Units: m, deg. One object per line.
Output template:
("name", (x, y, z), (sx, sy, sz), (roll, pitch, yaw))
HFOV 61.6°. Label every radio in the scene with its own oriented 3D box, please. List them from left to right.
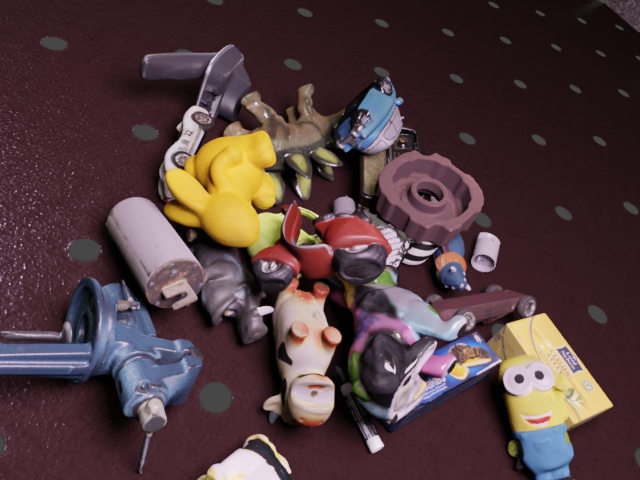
("radio", (0.133, -0.129, 1.021), (0.131, 0.073, 0.230), (7, 50, -4))

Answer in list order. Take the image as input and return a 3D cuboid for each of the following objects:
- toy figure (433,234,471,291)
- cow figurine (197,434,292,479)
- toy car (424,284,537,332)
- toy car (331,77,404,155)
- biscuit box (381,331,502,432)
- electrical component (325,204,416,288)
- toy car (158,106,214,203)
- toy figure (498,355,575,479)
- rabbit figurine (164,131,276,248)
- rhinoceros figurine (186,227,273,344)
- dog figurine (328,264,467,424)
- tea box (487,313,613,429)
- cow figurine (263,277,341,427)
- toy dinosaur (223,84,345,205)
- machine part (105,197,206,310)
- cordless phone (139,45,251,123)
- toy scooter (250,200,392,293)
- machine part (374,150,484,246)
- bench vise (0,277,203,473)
("toy figure", (0.227, 0.038, 0.930), (0.064, 0.057, 0.154), (26, 35, -8))
("cow figurine", (-0.049, 0.297, 0.577), (0.167, 0.068, 0.098), (47, 43, 18))
("toy car", (0.262, 0.112, 0.876), (0.202, 0.053, 0.089), (-4, 10, -30))
("toy car", (0.097, -0.210, 0.971), (0.103, 0.109, 0.162), (39, 52, -16))
("biscuit box", (0.164, 0.197, 0.763), (0.203, 0.062, 0.059), (-15, 56, -34))
("electrical component", (0.068, 0.027, 0.843), (0.115, 0.058, 0.134), (32, 76, 9))
("toy car", (-0.223, -0.144, 0.887), (0.056, 0.073, 0.202), (20, 45, -12))
("toy figure", (0.298, 0.252, 0.750), (0.082, 0.089, 0.180), (-8, 76, -17))
("rabbit figurine", (-0.131, -0.064, 0.740), (0.162, 0.121, 0.173), (2, 49, -18))
("rhinoceros figurine", (-0.132, 0.059, 0.753), (0.112, 0.073, 0.190), (1, 48, -38))
("dog figurine", (0.067, 0.110, 0.708), (0.191, 0.108, 0.219), (-31, 45, -29))
("tea box", (0.353, 0.207, 0.837), (0.098, 0.068, 0.170), (-10, 54, -30))
("cow figurine", (-0.026, 0.152, 0.693), (0.085, 0.127, 0.195), (10, 33, -18))
("toy dinosaur", (-0.075, -0.164, 0.955), (0.471, 0.105, 0.199), (-29, 70, -35))
("machine part", (-0.220, 0.013, 0.710), (0.079, 0.079, 0.243), (-13, 37, -33))
("cordless phone", (-0.228, -0.270, 0.948), (0.184, 0.146, 0.089), (-10, 67, -31))
("toy scooter", (-0.001, -0.002, 0.715), (0.184, 0.075, 0.135), (-9, 48, 4))
("machine part", (0.178, -0.070, 0.896), (0.179, 0.056, 0.179), (7, 52, -9))
("bench vise", (-0.260, 0.124, 0.582), (0.240, 0.128, 0.224), (12, 36, -39))
